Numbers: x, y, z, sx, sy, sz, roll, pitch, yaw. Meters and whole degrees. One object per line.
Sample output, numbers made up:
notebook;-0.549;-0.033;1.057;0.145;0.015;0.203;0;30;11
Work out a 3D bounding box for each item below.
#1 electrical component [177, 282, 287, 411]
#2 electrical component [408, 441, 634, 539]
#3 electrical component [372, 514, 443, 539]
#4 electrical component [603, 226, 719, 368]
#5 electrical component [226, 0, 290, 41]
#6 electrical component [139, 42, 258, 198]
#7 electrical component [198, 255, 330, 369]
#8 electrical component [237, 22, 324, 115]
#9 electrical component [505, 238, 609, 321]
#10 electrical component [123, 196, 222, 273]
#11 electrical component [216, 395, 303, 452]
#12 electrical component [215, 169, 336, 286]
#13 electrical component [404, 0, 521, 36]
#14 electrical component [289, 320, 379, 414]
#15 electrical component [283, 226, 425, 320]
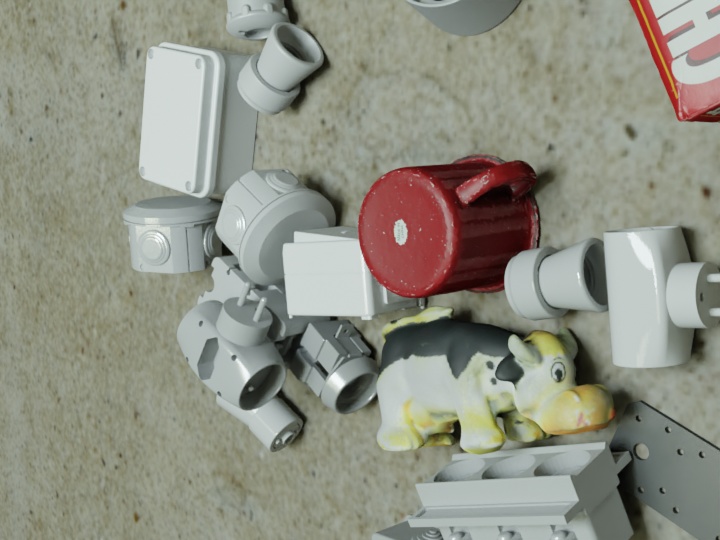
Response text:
electrical component;-0.086;0.046;0.769;0.077;0.043;0.079;41;121;31
electrical component;0.102;0.148;0.668;0.121;0.079;0.063;-15;99;45
electrical component;0.052;0.227;0.746;0.100;0.048;0.099;9;99;40
electrical component;0.177;0.014;0.604;0.079;0.043;0.077;-2;95;42
electrical component;-0.079;-0.206;0.805;0.048;0.048;0.062;-14;79;42
electrical component;-0.128;-0.119;0.853;0.078;0.057;0.113;19;109;39
electrical component;-0.071;0.031;0.823;0.089;0.056;0.050;42;122;30
electrical component;-0.060;-0.148;0.795;0.055;0.045;0.045;-46;66;37
electrical component;0.122;0.006;0.652;0.055;0.045;0.045;-11;89;43
electrical component;-0.150;-0.030;0.871;0.080;0.080;0.051;11;109;41
electrical component;-0.077;0.112;0.851;0.065;0.044;0.044;42;122;24
electrical component;-0.062;-0.033;0.791;0.051;0.080;0.080;44;123;35
electrical component;0.062;-0.203;0.680;0.099;0.064;0.099;-2;87;31
electrical component;-0.016;0.072;0.787;0.055;0.048;0.066;48;125;36
electrical component;0.000;0.000;0.750;0.096;0.062;0.061;-1;95;42
